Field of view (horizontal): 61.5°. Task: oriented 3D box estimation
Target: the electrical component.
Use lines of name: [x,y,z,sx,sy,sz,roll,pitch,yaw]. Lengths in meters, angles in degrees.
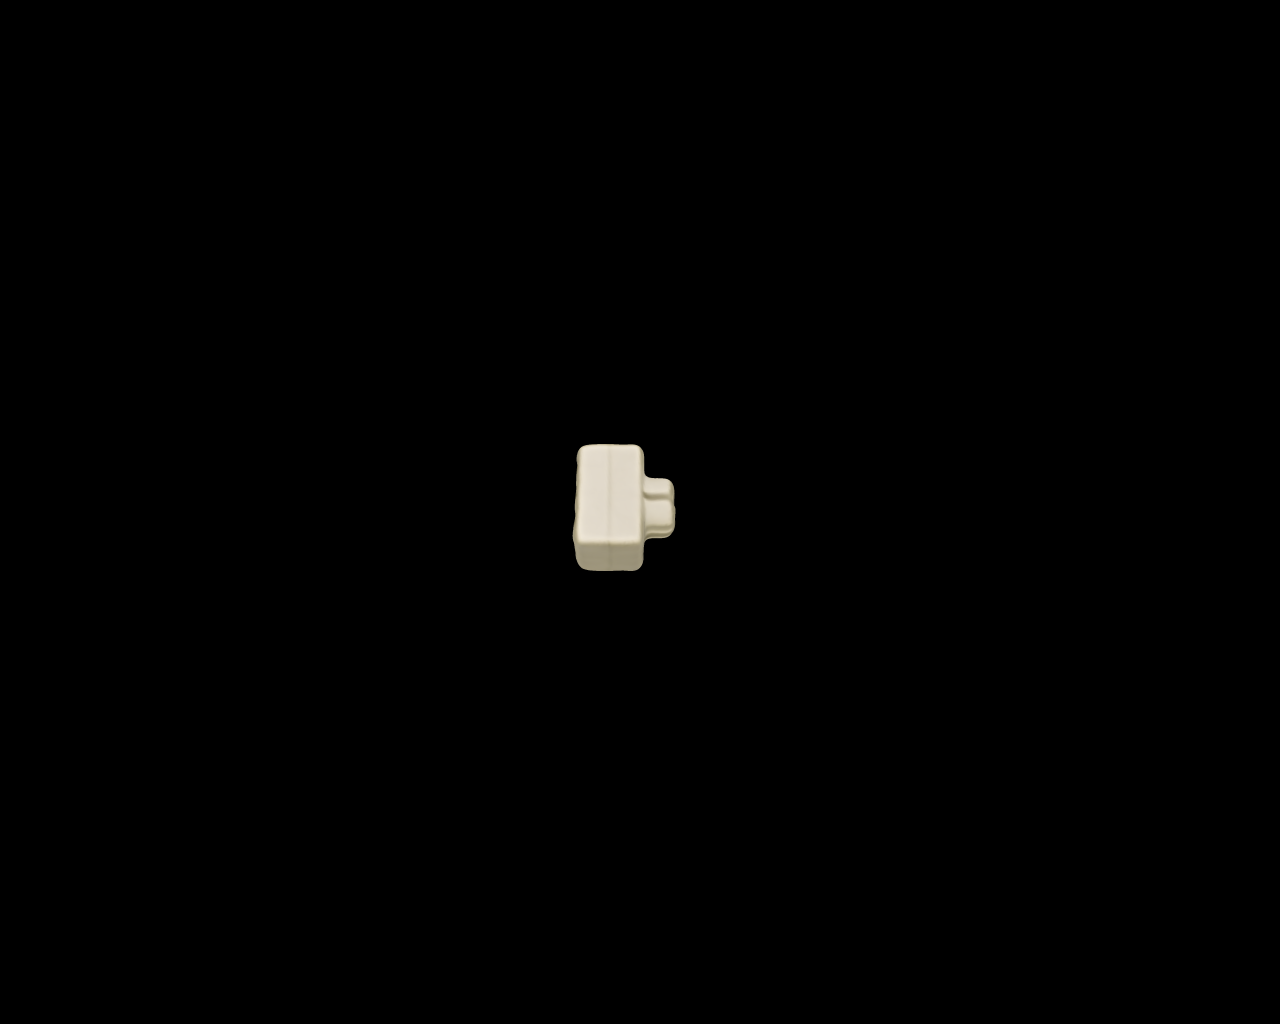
electrical component: [0.001,-0.003,0.650,0.077,0.066,0.047,0,-24,0]
